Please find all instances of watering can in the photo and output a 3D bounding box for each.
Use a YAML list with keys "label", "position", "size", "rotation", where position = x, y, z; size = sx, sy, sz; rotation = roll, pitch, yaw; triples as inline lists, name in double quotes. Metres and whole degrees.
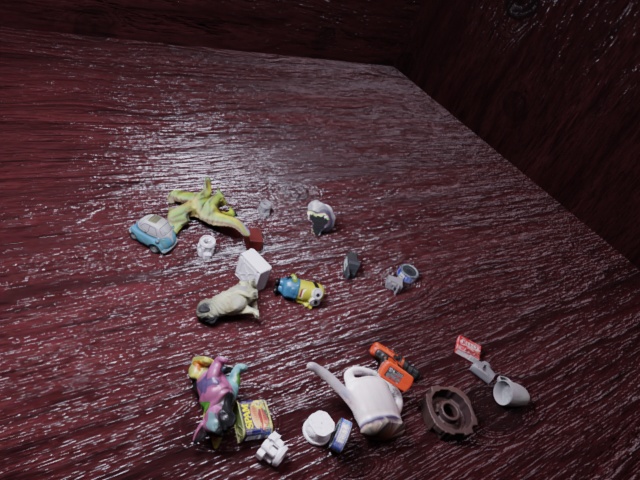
- label: "watering can"
  position: [0.120, 0.460, 1.482]
  size: [0.345, 0.102, 0.229]
  rotation: [19, 32, -33]

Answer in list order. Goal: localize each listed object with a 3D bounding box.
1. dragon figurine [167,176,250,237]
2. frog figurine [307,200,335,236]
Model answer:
- label: "dragon figurine"
  position: [-0.439, -0.088, 1.874]
  size: [0.244, 0.119, 0.417]
  rotation: [-31, 48, -13]
- label: "frog figurine"
  position: [0.007, -0.108, 2.150]
  size: [0.136, 0.121, 0.163]
  rotation: [52, 22, -18]
